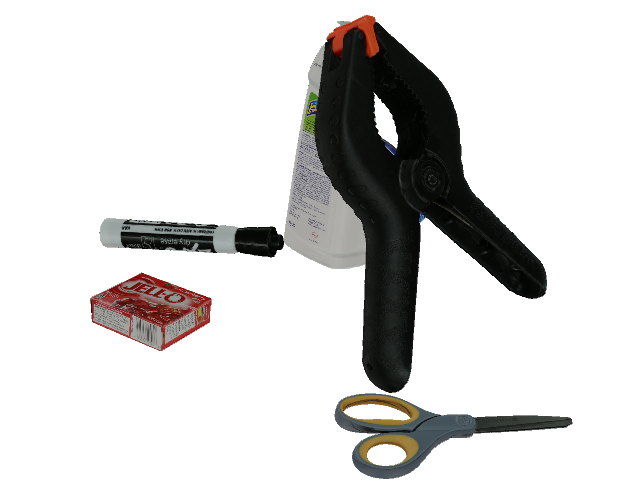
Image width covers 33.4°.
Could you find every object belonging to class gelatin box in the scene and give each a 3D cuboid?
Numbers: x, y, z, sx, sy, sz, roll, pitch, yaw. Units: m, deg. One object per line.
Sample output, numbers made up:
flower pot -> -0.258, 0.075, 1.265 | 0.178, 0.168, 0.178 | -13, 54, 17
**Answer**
gelatin box -> -0.159, 0.065, 1.003 | 0.089, 0.030, 0.073 | 19, 27, 28

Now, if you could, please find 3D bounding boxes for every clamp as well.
clamp -> 0.037, -0.017, 0.506 | 0.039, 0.171, 0.120 | -17, 17, 50

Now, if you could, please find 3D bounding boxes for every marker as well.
marker -> -0.081, -0.002, 0.669 | 0.121, 0.020, 0.020 | 3, 1, 18

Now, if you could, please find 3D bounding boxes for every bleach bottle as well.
bleach bottle -> 0.021, -0.103, 1.135 | 0.067, 0.251, 0.103 | -9, 25, -41

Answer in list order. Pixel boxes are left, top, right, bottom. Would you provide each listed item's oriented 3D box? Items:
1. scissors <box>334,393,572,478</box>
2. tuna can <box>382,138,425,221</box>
scissors -> 0.110, 0.166, 0.881 | 0.202, 0.016, 0.096 | 8, 36, 4
tuna can -> 0.054, -0.045, 0.913 | 0.033, 0.086, 0.086 | -33, 9, -15
